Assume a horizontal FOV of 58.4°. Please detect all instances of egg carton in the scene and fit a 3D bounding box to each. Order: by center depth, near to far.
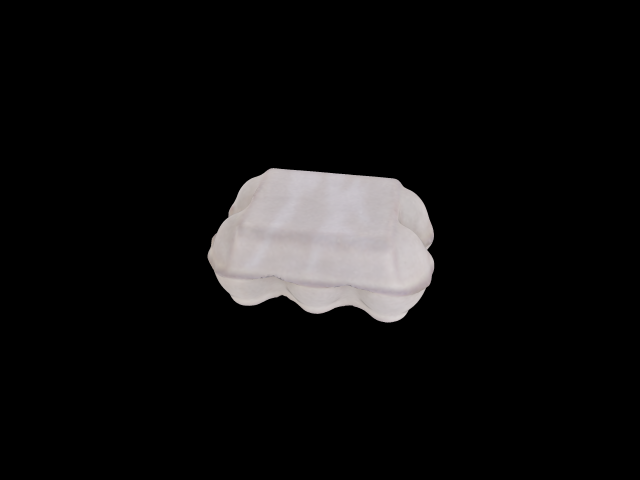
[{"bbox_3d":[0.004,0.001,0.400,0.150,0.069,0.107,5,36,7],"label":"egg carton"}]
